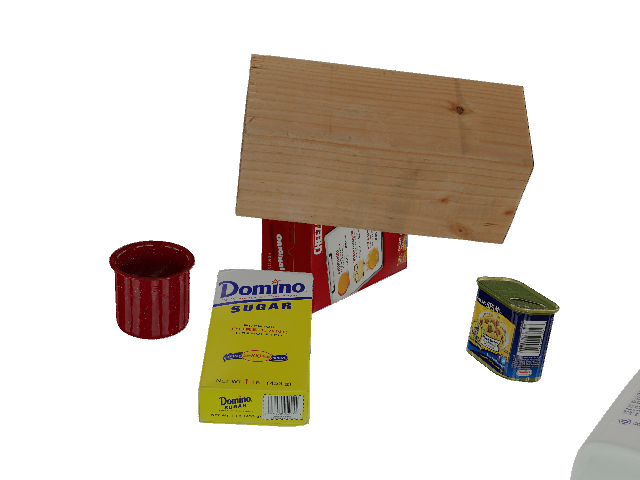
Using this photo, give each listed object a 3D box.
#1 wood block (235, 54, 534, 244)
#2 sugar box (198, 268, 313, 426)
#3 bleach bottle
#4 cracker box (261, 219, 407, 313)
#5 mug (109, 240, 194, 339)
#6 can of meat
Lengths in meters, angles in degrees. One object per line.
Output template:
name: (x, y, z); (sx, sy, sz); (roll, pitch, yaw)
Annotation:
wood block: (0.044, -0.068, 0.801); (0.206, 0.091, 0.090); (6, -40, -5)
sugar box: (-0.054, 0.090, 0.950); (0.093, 0.048, 0.176); (3, 35, -2)
bleach bottle: (0.242, 0.101, 0.645); (0.103, 0.068, 0.250); (18, 29, 30)
cracker box: (0.019, -0.031, 1.129); (0.072, 0.164, 0.213); (9, 16, 30)
mug: (-0.195, 0.052, 1.192); (0.093, 0.081, 0.117); (-20, 35, -39)
can of meat: (0.203, 0.095, 1.145); (0.057, 0.084, 0.102); (2, 17, -24)
